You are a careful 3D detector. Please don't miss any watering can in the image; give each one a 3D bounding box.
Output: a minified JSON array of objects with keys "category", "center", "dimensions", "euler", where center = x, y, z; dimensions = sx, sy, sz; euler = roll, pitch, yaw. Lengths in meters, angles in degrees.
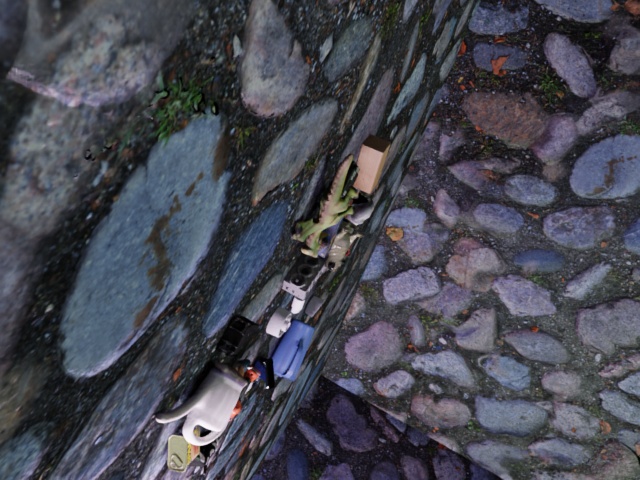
[{"category":"watering can","center":[-0.307,0.438,1.402],"dimensions":[0.228,0.104,0.340],"euler":[-63,156,-22]}]

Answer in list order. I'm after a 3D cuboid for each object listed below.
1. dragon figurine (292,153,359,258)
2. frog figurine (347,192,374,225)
[{"category":"dragon figurine","center":[0.005,-0.084,1.661],"dimensions":[0.247,0.123,0.400],"euler":[-46,159,-31]},{"category":"frog figurine","center":[0.171,-0.115,2.238],"dimensions":[0.141,0.123,0.155],"euler":[-78,171,-50]}]
